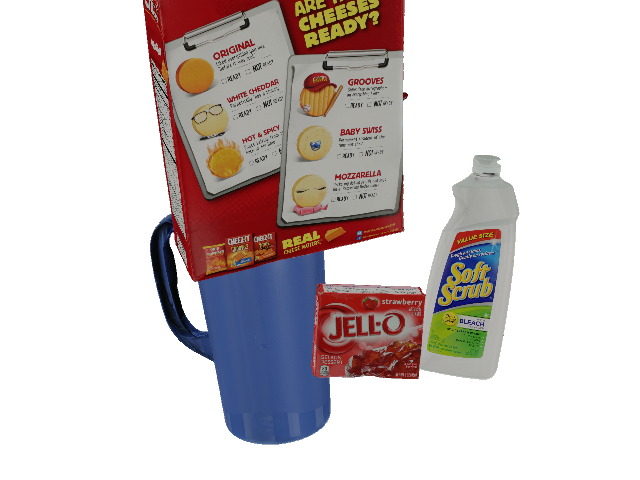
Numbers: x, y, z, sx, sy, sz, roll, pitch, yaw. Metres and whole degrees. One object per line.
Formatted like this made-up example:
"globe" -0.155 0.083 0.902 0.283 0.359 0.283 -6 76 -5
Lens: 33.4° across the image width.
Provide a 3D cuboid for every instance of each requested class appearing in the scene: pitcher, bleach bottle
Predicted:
"pitcher" -0.064 0.071 1.048 0.144 0.243 0.149 -18 22 -35
"bleach bottle" 0.167 0.027 1.213 0.103 0.251 0.068 8 16 15

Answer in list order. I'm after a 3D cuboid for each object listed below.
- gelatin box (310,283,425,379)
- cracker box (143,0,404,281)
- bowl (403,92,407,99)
"gelatin box" 0.039 0.075 0.877 0.089 0.073 0.030 2 13 -5
"cracker box" -0.028 -0.093 0.731 0.164 0.214 0.072 -13 32 -16
"bowl" -0.009 -0.120 0.930 0.162 0.055 0.162 -22 9 4
